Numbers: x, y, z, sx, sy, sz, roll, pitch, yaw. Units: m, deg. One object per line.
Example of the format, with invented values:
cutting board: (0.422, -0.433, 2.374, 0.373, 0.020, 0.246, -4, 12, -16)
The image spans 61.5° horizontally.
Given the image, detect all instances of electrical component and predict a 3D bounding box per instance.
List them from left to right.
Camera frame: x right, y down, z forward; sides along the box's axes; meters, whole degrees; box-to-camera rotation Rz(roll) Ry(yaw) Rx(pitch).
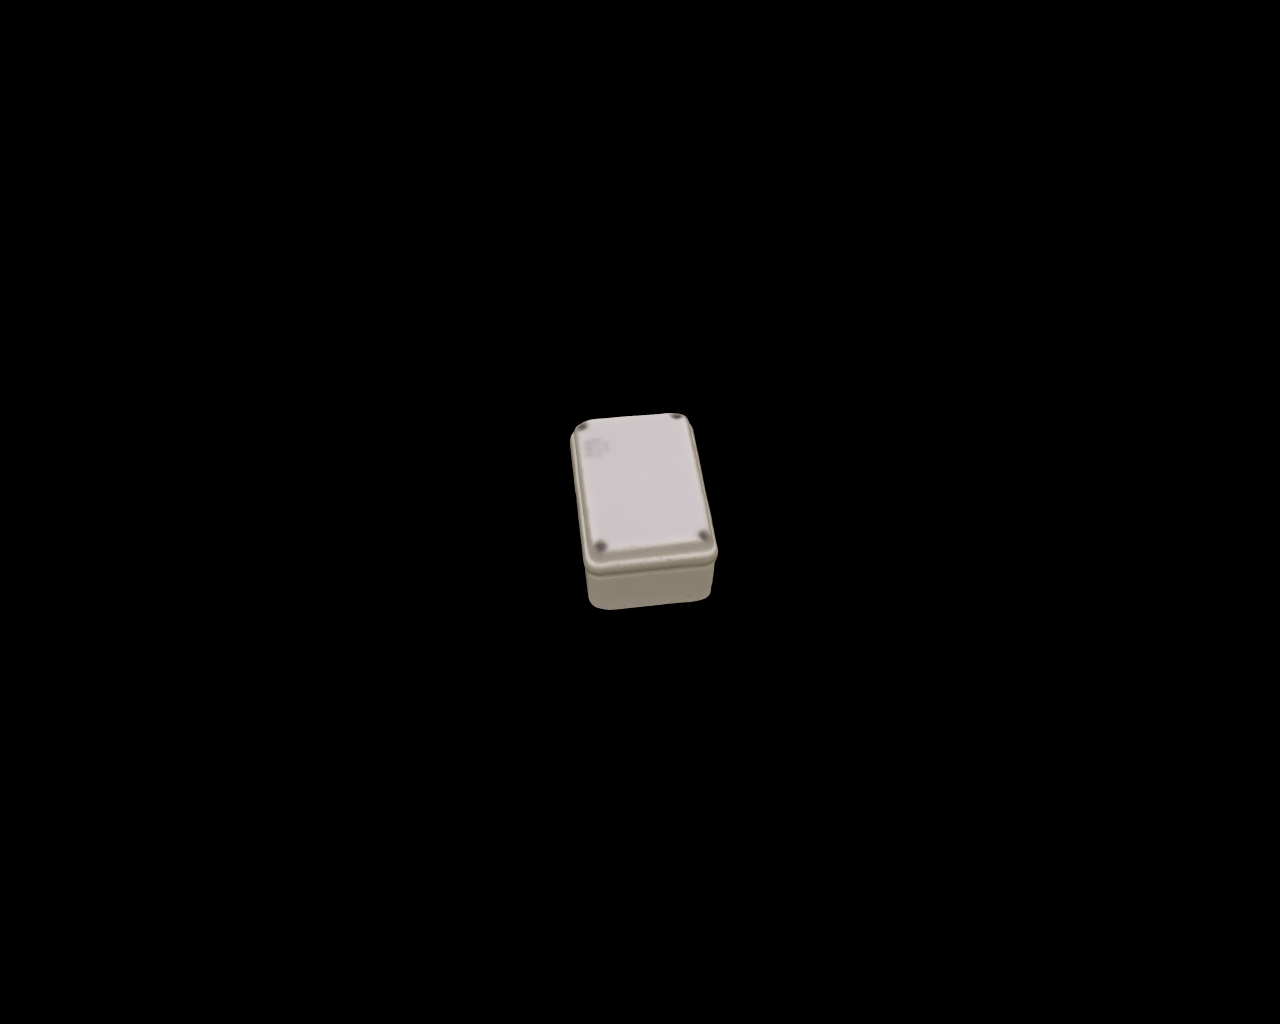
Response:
electrical component: (0.001, -0.003, 0.650, 0.078, 0.113, 0.057, -5, -39, -4)
